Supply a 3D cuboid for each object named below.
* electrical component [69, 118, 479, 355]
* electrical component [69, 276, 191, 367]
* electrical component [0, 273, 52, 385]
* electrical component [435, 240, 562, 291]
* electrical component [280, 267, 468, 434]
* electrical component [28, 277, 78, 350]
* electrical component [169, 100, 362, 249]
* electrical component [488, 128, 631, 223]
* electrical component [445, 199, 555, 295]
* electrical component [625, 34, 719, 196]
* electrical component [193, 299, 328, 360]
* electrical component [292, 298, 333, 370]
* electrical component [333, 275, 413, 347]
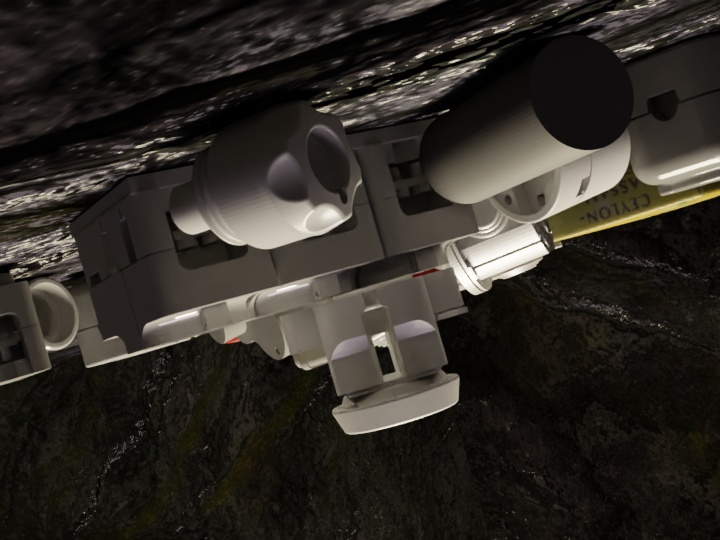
[{"bbox_3d":[-0.035,-0.014,0.466,0.150,0.061,0.089,-15,178,-30],"label":"electrical component"},{"bbox_3d":[-0.156,0.027,0.726,0.054,0.059,0.095,-16,178,6],"label":"electrical component"},{"bbox_3d":[-0.205,0.036,0.575,0.050,0.055,0.089,-15,178,-30],"label":"electrical component"},{"bbox_3d":[0.078,-0.036,0.674,0.063,0.078,0.121,17,-163,30],"label":"electrical component"},{"bbox_3d":[0.011,0.037,0.469,0.078,0.057,0.058,-16,178,-3],"label":"electrical component"},{"bbox_3d":[-0.206,0.032,0.651,0.055,0.045,0.045,-17,178,30],"label":"electrical component"},{"bbox_3d":[-0.034,-0.027,0.350,0.062,0.043,0.043,-16,179,33],"label":"electrical component"},{"bbox_3d":[0.086,-0.053,0.478,0.047,0.055,0.055,-19,180,-32],"label":"electrical component"},{"bbox_3d":[0.065,-0.032,0.564,0.051,0.080,0.080,-23,176,17],"label":"electrical component"},{"bbox_3d":[0.161,-0.071,0.496,0.054,0.059,0.095,-17,178,39],"label":"electrical component"},{"bbox_3d":[-0.085,0.026,0.723,0.074,0.052,0.138,-27,-155,-26],"label":"electrical component"},{"bbox_3d":[-0.020,0.019,0.914,0.056,0.108,0.109,-20,176,32],"label":"electrical component"},{"bbox_3d":[0.000,0.000,0.671,0.048,0.099,0.099,-29,179,-1],"label":"electrical component"}]
